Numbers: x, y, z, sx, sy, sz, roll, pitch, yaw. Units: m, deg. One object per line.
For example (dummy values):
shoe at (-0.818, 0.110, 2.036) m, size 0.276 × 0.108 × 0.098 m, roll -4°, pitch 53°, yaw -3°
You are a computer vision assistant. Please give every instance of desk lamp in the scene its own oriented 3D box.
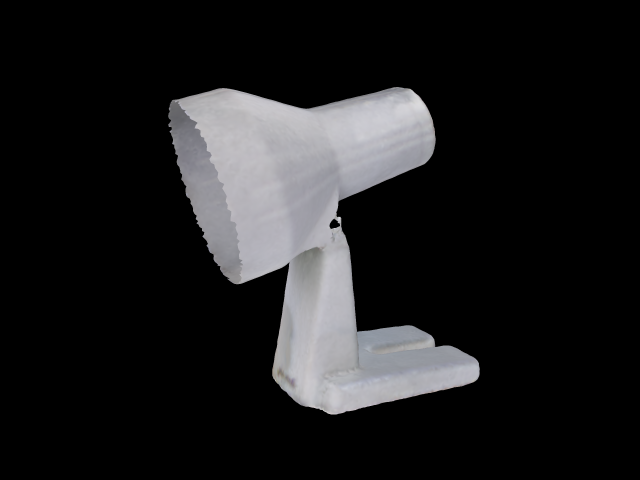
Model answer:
desk lamp at (0.004, 0.001, 0.400) m, size 0.204 × 0.213 × 0.117 m, roll -5°, pitch 11°, yaw -24°
